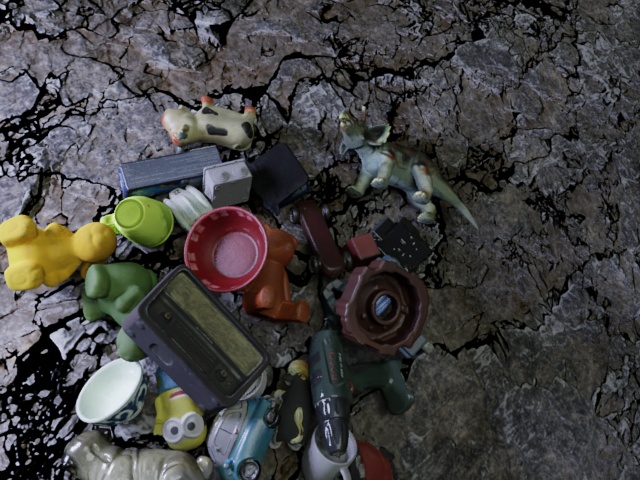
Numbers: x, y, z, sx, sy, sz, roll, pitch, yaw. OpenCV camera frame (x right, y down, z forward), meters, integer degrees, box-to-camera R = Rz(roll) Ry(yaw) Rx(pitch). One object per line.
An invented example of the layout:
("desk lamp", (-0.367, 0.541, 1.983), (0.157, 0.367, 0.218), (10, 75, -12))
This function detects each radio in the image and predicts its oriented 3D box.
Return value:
("radio", (-0.204, 0.167, 0.891), (0.229, 0.073, 0.131), (47, 43, -6))

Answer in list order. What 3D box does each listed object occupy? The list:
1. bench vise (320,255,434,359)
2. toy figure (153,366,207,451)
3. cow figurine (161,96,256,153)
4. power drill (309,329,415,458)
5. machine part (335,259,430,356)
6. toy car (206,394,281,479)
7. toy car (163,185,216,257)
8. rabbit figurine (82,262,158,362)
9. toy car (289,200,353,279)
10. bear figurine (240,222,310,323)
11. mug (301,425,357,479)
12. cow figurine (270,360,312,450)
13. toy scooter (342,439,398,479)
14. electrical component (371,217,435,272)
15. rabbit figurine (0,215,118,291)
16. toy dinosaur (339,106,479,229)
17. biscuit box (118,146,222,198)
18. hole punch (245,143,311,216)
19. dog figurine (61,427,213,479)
("bench vise", (0.121, 0.155, 1.084), (0.241, 0.128, 0.223), (44, 64, 7))
("toy figure", (-0.239, 0.269, 0.931), (0.082, 0.089, 0.180), (-23, 63, 9))
("cow figurine", (-0.237, -0.236, 1.143), (0.195, 0.085, 0.127), (10, 59, -16))
("power drill", (0.071, 0.279, 0.981), (0.207, 0.086, 0.232), (9, 47, -31))
("machine part", (0.117, 0.124, 0.998), (0.179, 0.056, 0.179), (0, 89, -22))
("toy car", (-0.138, 0.333, 0.911), (0.103, 0.109, 0.161), (25, 77, -11))
("toy car", (-0.229, -0.024, 1.069), (0.073, 0.056, 0.202), (-38, 85, -28))
("rabbit figurine", (-0.324, 0.135, 0.939), (0.159, 0.121, 0.170), (-1, 52, -42))
("toy car", (-0.002, -0.003, 1.130), (0.089, 0.053, 0.202), (-10, 53, -21))
("bear figurine", (-0.080, 0.058, 1.052), (0.120, 0.132, 0.196), (31, 64, -32))
("mug", (0.016, 0.392, 0.943), (0.081, 0.107, 0.110), (-7, 47, -37))
("cow figurine", (-0.045, 0.291, 0.979), (0.068, 0.098, 0.167), (14, 58, -9))
("toy scooter", (0.111, 0.455, 0.978), (0.135, 0.075, 0.184), (-2, 72, -19))
("electrical component", (0.171, 0.016, 1.192), (0.134, 0.058, 0.115), (45, 60, 2))
("rabbit figurine", (-0.429, 0.023, 0.924), (0.173, 0.162, 0.122), (-18, 72, -2))
("toy dinosaur", (0.195, -0.163, 1.248), (0.405, 0.131, 0.192), (22, 63, -16))
("biscuit box", (-0.300, -0.135, 1.089), (0.203, 0.059, 0.063), (-15, 75, -24))
("hole punch", (-0.089, -0.130, 1.157), (0.116, 0.092, 0.142), (-34, 84, 2))
("dog figurine", (-0.289, 0.352, 0.854), (0.172, 0.121, 0.190), (-37, 83, -26))
